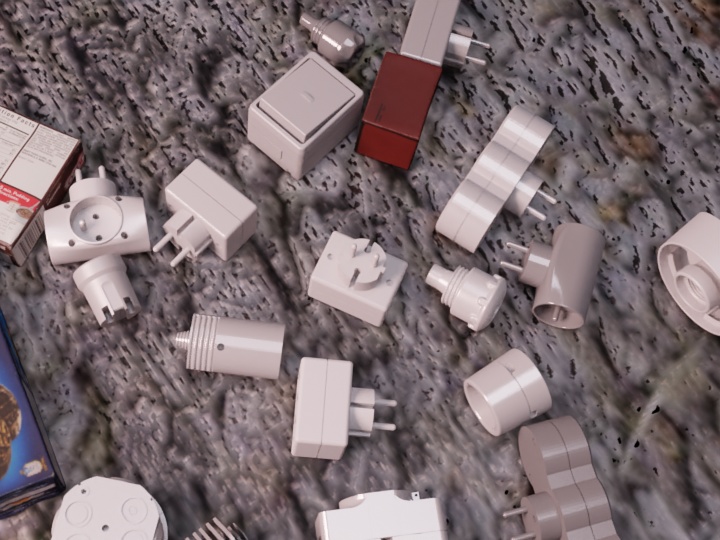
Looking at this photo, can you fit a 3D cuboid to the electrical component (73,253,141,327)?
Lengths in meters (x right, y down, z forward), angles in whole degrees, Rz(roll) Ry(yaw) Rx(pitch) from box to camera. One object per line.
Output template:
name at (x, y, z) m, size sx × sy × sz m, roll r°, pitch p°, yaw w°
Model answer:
electrical component at (-0.195, 0.016, 0.836) m, size 0.040 × 0.040 × 0.046 m, roll -25°, pitch 78°, yaw -16°

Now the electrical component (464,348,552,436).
electrical component at (0.113, 0.096, 0.832) m, size 0.047 × 0.055 × 0.055 m, roll -28°, pitch 73°, yaw -14°

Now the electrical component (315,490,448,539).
electrical component at (0.015, 0.193, 0.780) m, size 0.089 × 0.050 × 0.055 m, roll -5°, pitch 68°, yaw -9°

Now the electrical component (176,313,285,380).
electrical component at (-0.101, 0.058, 0.827) m, size 0.081 × 0.043 × 0.043 m, roll 7°, pitch 66°, yaw -4°

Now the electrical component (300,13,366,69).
electrical component at (-0.027, -0.207, 0.954) m, size 0.061 × 0.035 × 0.035 m, roll 37°, pitch 68°, yaw 11°

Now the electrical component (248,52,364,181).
electrical component at (-0.041, -0.136, 0.907) m, size 0.062 × 0.061 × 0.096 m, roll 41°, pitch 68°, yaw 10°

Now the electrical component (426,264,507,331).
electrical component at (0.084, 0.017, 0.868) m, size 0.062 × 0.048 × 0.048 m, roll 28°, pitch 66°, yaw 12°

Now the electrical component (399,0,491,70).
electrical component at (0.078, -0.202, 0.957) m, size 0.076 × 0.047 × 0.083 m, roll 16°, pitch 66°, yaw 1°

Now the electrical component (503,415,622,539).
electrical component at (0.143, 0.182, 0.800) m, size 0.074 × 0.052 × 0.138 m, roll -12°, pitch 69°, yaw -12°

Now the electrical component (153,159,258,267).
electrical component at (-0.131, -0.035, 0.861) m, size 0.066 × 0.047 × 0.076 m, roll 39°, pitch 68°, yaw 10°

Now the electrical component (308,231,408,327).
electrical component at (0.000, 0.000, 0.846) m, size 0.066 × 0.076 × 0.047 m, roll 24°, pitch 66°, yaw 3°

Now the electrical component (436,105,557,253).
electrical component at (0.129, -0.069, 0.905) m, size 0.074 × 0.052 × 0.138 m, roll 32°, pitch 67°, yaw 7°

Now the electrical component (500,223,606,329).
electrical component at (0.155, -0.001, 0.883) m, size 0.079 × 0.044 × 0.077 m, roll 19°, pitch 66°, yaw 1°

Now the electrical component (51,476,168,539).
electrical component at (-0.177, 0.186, 0.759) m, size 0.080 × 0.051 × 0.080 m, roll 3°, pitch 67°, yaw -6°

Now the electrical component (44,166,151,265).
electrical component at (-0.211, -0.047, 0.857) m, size 0.077 × 0.044 × 0.079 m, roll -9°, pitch 69°, yaw -11°

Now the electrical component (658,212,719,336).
electrical component at (0.292, 0.003, 0.873) m, size 0.064 × 0.099 × 0.099 m, roll -33°, pitch 74°, yaw -12°

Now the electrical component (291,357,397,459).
electrical component at (-0.010, 0.107, 0.815) m, size 0.077 × 0.047 × 0.065 m, roll 6°, pitch 67°, yaw -5°
